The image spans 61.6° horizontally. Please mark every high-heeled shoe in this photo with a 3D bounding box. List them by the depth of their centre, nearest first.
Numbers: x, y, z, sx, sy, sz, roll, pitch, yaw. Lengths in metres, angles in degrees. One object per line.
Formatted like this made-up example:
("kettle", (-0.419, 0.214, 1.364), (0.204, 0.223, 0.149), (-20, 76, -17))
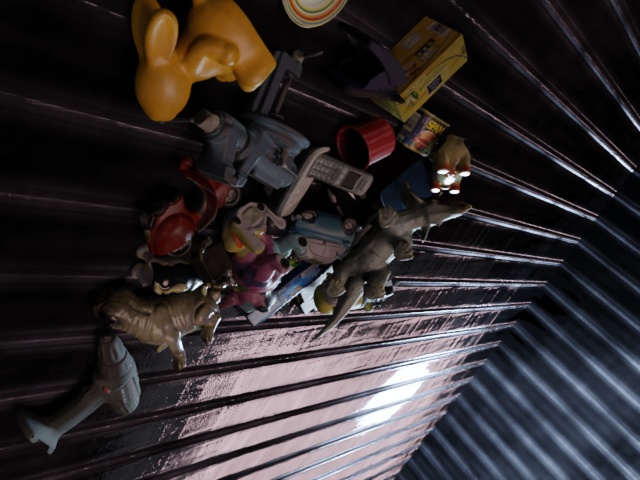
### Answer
("high-heeled shoe", (0.056, -0.092, 1.140), (0.086, 0.145, 0.248), (-41, 175, -1))

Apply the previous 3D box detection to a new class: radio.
("radio", (0.182, -0.106, 1.231), (0.131, 0.073, 0.229), (-43, 149, -6))

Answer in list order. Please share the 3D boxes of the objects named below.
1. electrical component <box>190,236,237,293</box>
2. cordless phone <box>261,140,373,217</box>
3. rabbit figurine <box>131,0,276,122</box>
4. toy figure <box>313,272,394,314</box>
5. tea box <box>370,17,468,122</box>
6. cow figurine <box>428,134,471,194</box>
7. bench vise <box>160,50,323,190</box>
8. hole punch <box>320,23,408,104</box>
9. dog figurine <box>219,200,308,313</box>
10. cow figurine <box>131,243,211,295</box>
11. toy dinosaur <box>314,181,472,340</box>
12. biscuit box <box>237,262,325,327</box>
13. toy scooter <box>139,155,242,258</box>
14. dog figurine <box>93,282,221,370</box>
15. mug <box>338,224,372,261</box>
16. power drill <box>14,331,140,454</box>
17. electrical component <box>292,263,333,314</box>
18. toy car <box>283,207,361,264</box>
("electrical component", (-0.178, 0.041, 0.905), (0.045, 0.102, 0.078), (-20, -174, 36))
("cordless phone", (0.000, -0.097, 0.980), (0.184, 0.089, 0.146), (18, 113, -36))
("rabbit figurine", (-0.164, -0.226, 0.675), (0.173, 0.122, 0.162), (-43, 142, -3))
("toy figure", (0.073, 0.124, 1.215), (0.180, 0.082, 0.089), (-6, 126, -26))
("tea box", (0.172, -0.310, 0.976), (0.169, 0.098, 0.068), (-44, 146, 0))
("cow figurine", (0.284, -0.170, 1.197), (0.194, 0.086, 0.127), (77, 22, -73))
("bench vise", (-0.090, -0.188, 0.811), (0.223, 0.129, 0.240), (26, 85, -46))
("hole punch", (0.079, -0.287, 0.875), (0.116, 0.142, 0.092), (0, 122, -34))
("dog figurine", (-0.139, 0.047, 1.013), (0.219, 0.191, 0.108), (-40, -167, 40))
("cow figurine", (-0.231, 0.058, 0.928), (0.167, 0.098, 0.068), (5, 116, -50))
("toy dinosaur", (0.121, 0.029, 1.119), (0.404, 0.131, 0.192), (-47, 176, 20))
("biscuit box", (-0.087, 0.095, 1.159), (0.203, 0.063, 0.059), (-38, 146, -12))
("toy scooter", (-0.214, -0.060, 0.842), (0.184, 0.075, 0.135), (-43, 147, -10))
("dog figurine", (-0.277, 0.113, 0.941), (0.172, 0.121, 0.190), (-57, 138, -25))
("mug", (0.106, 0.021, 1.255), (0.107, 0.110, 0.080), (-56, 163, -6))
("power drill", (-0.431, 0.276, 0.971), (0.207, 0.086, 0.231), (-38, 150, -26))
("electrical component", (-0.018, 0.107, 1.253), (0.115, 0.058, 0.134), (-35, 146, -12))
("toy car", (-0.002, -0.003, 1.066), (0.161, 0.109, 0.103), (11, 79, -35))
